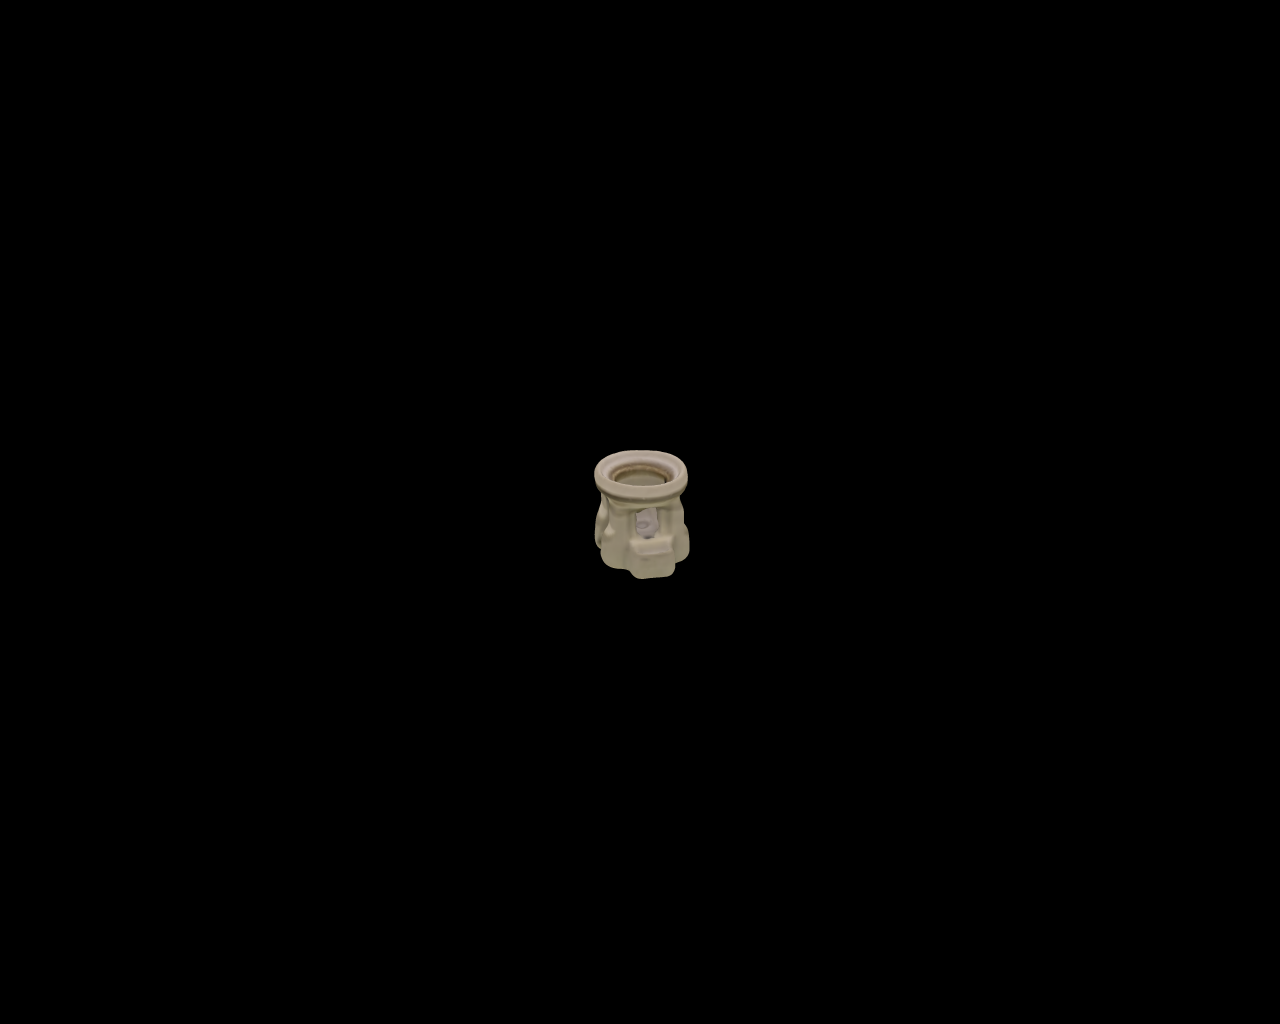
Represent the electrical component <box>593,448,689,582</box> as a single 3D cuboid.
[{"bbox_3d":[0.001,-0.003,0.650,0.058,0.056,0.078,-5,29,-10],"label":"electrical component"}]
